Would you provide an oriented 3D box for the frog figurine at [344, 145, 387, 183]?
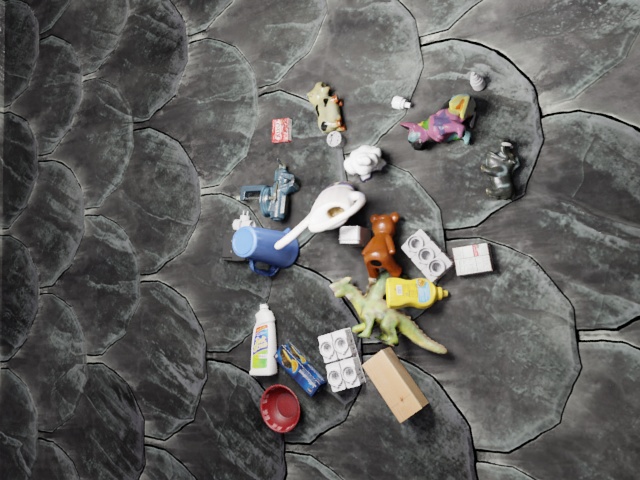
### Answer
[{"bbox_3d":[0.141,-0.266,1.725,0.136,0.159,0.124,-15,78,25],"label":"frog figurine"}]

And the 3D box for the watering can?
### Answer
[{"bbox_3d":[0.005,-0.088,1.742,0.345,0.229,0.102,-24,113,22],"label":"watering can"}]

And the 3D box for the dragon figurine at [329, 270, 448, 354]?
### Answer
[{"bbox_3d":[0.222,0.212,1.669,0.411,0.121,0.245,9,80,18],"label":"dragon figurine"}]
